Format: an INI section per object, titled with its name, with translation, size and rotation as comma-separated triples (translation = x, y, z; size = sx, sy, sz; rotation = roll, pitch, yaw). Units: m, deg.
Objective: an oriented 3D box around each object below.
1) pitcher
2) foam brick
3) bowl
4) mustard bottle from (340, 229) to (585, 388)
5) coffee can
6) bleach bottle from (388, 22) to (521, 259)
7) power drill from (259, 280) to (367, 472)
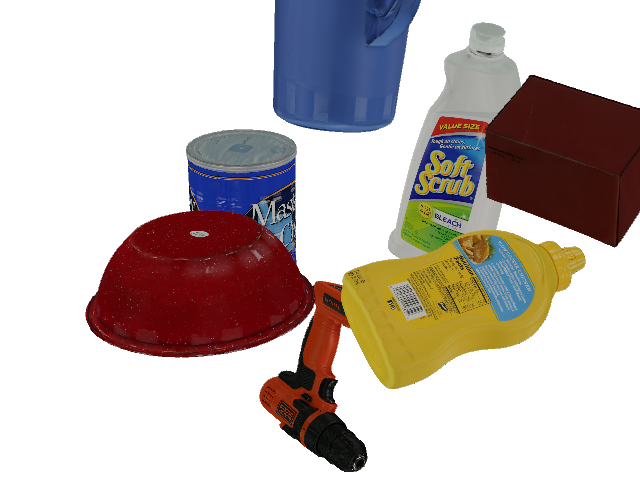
[pitcher]
translation = 0.027, -0.216, 0.895
size = 0.145, 0.243, 0.149
rotation = 8, 18, 11
[foam brick]
translation = 0.132, -0.043, 0.558
size = 0.078, 0.053, 0.051
rotation = 25, 56, 29
[bowl]
translation = -0.084, 0.020, 0.743
size = 0.162, 0.055, 0.162
rotation = -2, 22, 1
[mustard bottle]
translation = 0.119, 0.041, 0.826
size = 0.191, 0.096, 0.058
rotation = -18, -34, -14
[coffee can]
translation = -0.074, -0.024, 1.017
size = 0.103, 0.140, 0.103
rotation = 0, 24, 0
[bleach bottle]
translation = 0.129, -0.085, 0.998
size = 0.103, 0.251, 0.068
rotation = 26, 40, 26
[power drill]
translation = 0.015, 0.155, 1.246
size = 0.057, 0.188, 0.185
rotation = 15, 10, -43
